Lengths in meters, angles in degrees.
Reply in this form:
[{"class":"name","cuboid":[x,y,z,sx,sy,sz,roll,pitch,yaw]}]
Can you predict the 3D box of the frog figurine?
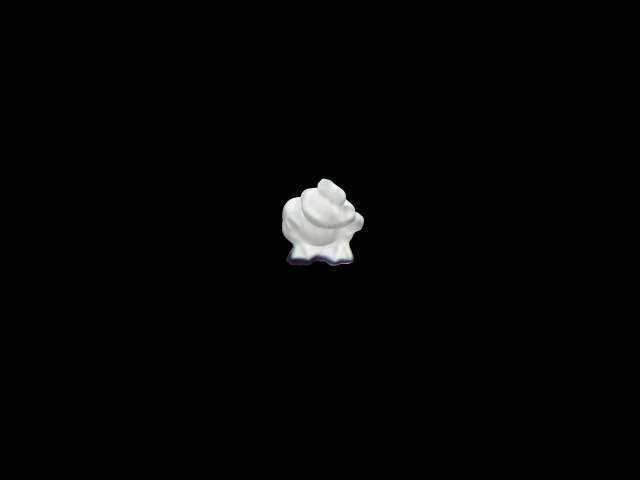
[{"class":"frog figurine","cuboid":[0.003,-0.043,0.850,0.138,0.156,0.125,14,39,18]}]
